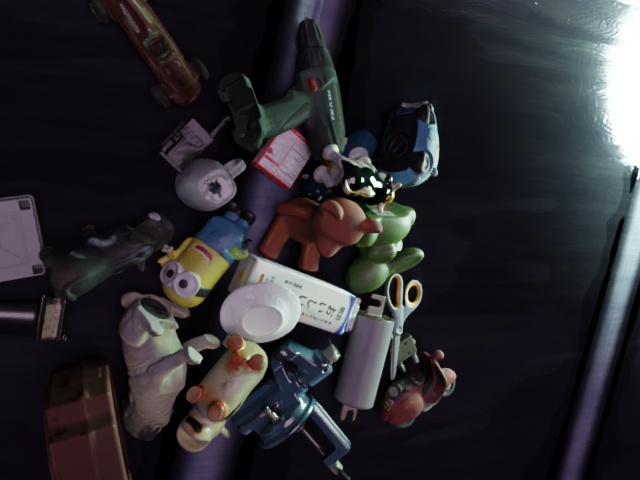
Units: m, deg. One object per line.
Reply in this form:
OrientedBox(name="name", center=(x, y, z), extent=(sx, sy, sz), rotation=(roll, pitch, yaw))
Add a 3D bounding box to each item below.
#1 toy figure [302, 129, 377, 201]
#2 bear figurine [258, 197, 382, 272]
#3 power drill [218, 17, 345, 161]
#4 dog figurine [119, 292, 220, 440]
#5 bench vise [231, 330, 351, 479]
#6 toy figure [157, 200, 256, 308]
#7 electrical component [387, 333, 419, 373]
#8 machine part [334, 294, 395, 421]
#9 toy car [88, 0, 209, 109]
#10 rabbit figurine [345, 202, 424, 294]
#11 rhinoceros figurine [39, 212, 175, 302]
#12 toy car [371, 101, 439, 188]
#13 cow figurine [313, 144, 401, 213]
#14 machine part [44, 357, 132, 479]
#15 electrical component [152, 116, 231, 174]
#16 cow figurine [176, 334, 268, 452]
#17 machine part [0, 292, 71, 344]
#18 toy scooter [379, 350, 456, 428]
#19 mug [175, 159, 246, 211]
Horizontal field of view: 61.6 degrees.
OrientedBox(name="toy figure", center=(0.032, -0.128, 0.929), extent=(0.154, 0.058, 0.064), rotation=(-45, 95, -11))
OrientedBox(name="bear figurine", center=(-0.001, -0.007, 0.855), extent=(0.120, 0.196, 0.132), rotation=(20, 90, -30))
OrientedBox(name="power drill", center=(-0.053, -0.229, 0.838), extent=(0.207, 0.086, 0.231), rotation=(-23, 100, -45))
OrientedBox(name="dog figurine", center=(-0.273, 0.194, 0.822), extent=(0.172, 0.121, 0.190), rotation=(43, 102, 14))
OrientedBox(name="bench vise", center=(-0.023, 0.293, 0.924), extent=(0.223, 0.129, 0.240), rotation=(-39, 95, -7))
OrientedBox(name="toy figure", center=(-0.171, 0.026, 0.842), extent=(0.180, 0.082, 0.089), rotation=(-52, 142, -17))
OrientedBox(name="electrical component", center=(0.162, 0.215, 1.066), extent=(0.063, 0.021, 0.094), rotation=(-29, 109, -19))
OrientedBox(name="machine part", center=(0.083, 0.220, 0.998), extent=(0.079, 0.079, 0.243), rotation=(14, 91, -27))
OrientedBox(name="toy car", center=(-0.243, -0.287, 0.773), extent=(0.089, 0.053, 0.202), rotation=(-37, 113, -12))
OrientedBox(name="rabbit figurine", center=(0.098, 0.015, 0.971), extent=(0.159, 0.121, 0.170), rotation=(-2, 118, -32))
OrientedBox(name="rhinoceros figurine", center=(-0.293, 0.015, 0.758), extent=(0.190, 0.112, 0.073), rotation=(-36, 118, -44))
OrientedBox(name="toy car", center=(0.167, -0.162, 0.972), extent=(0.103, 0.109, 0.161), rotation=(22, 76, -49))
OrientedBox(name="cow figurine", center=(0.076, -0.089, 0.863), extent=(0.167, 0.098, 0.068), rotation=(13, 113, -43))
OrientedBox(name="machine part", center=(-0.319, 0.282, 0.745), extent=(0.087, 0.201, 0.201), rotation=(-13, 104, -21))
OrientedBox(name="electrical component", center=(-0.191, -0.155, 0.806), extent=(0.119, 0.075, 0.047), rotation=(-48, 115, -7))
OrientedBox(name="cow figurine", center=(-0.157, 0.247, 0.854), extent=(0.086, 0.127, 0.195), rotation=(34, 82, 15))
OrientedBox(name="machine part", center=(-0.428, 0.110, 0.757), extent=(0.139, 0.039, 0.084), rotation=(4, 105, -28))
OrientedBox(name="toy scooter", center=(0.195, 0.281, 1.049), extent=(0.184, 0.075, 0.135), rotation=(-23, 132, -23))
OrientedBox(name="mug", center=(-0.158, -0.086, 0.816), extent=(0.109, 0.107, 0.080), rotation=(-30, 112, -16))
